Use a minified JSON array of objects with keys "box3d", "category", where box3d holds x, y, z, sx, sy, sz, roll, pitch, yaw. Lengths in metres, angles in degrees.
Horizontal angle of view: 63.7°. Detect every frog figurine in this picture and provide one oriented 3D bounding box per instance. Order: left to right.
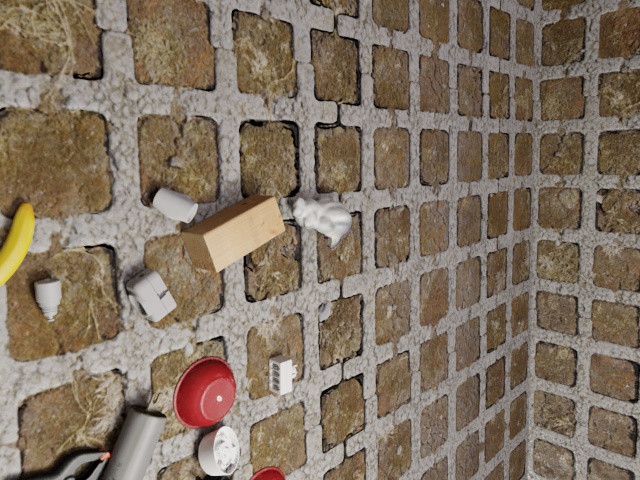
[{"box3d":[0.004,-0.067,1.331,0.157,0.121,0.141,48,28,-28],"category":"frog figurine"}]
